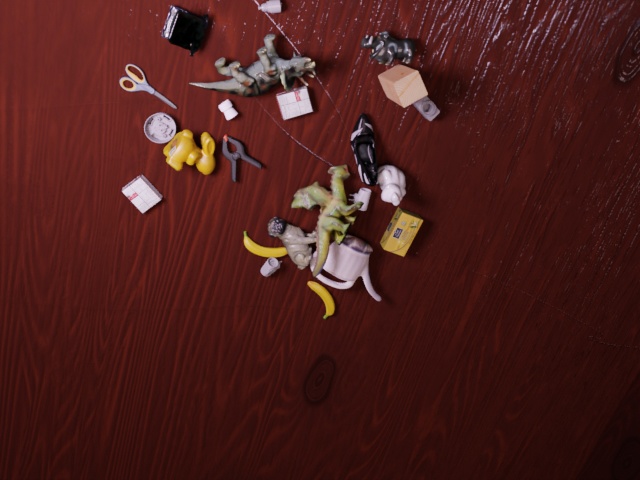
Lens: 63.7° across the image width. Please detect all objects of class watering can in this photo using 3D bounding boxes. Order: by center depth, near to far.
[{"bbox_3d":[0.133,0.102,2.022,0.346,0.106,0.222,24,106,-17],"label":"watering can"}]

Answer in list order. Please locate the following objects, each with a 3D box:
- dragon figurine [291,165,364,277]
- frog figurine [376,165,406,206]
[{"bbox_3d":[0.006,-0.095,1.885,0.243,0.121,0.412,34,86,4],"label":"dragon figurine"},{"bbox_3d":[0.264,-0.203,1.889,0.122,0.162,0.135,-37,114,7],"label":"frog figurine"}]
